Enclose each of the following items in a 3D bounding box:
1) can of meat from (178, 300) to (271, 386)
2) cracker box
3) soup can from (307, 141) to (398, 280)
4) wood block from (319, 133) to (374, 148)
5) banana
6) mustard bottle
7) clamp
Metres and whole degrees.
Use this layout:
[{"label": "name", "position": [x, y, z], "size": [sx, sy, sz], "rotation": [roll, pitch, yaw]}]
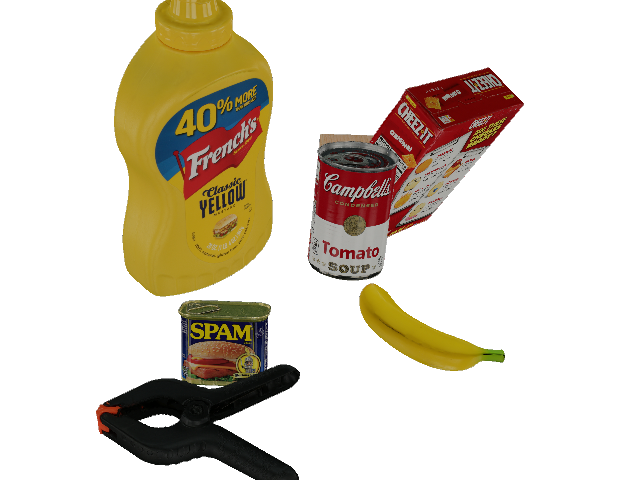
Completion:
[{"label": "can of meat", "position": [-0.108, 0.116, 1.201], "size": [0.102, 0.084, 0.057], "rotation": [2, 14, 2]}, {"label": "cracker box", "position": [0.111, -0.092, 1.225], "size": [0.163, 0.072, 0.214], "rotation": [-22, -24, -45]}, {"label": "soup can", "position": [0.026, -0.026, 0.906], "size": [0.068, 0.102, 0.068], "rotation": [5, 24, -2]}, {"label": "wood block", "position": [0.043, -0.071, 1.518], "size": [0.091, 0.090, 0.206], "rotation": [2, 28, -2]}, {"label": "banana", "position": [0.091, 0.089, 1.075], "size": [0.069, 0.037, 0.198], "rotation": [3, 18, -42]}, {"label": "mustard bottle", "position": [-0.070, -0.062, 0.606], "size": [0.096, 0.192, 0.058], "rotation": [-27, 48, -31]}, {"label": "clamp", "position": [-0.094, 0.142, 0.880], "size": [0.171, 0.039, 0.120], "rotation": [10, 37, 2]}]
